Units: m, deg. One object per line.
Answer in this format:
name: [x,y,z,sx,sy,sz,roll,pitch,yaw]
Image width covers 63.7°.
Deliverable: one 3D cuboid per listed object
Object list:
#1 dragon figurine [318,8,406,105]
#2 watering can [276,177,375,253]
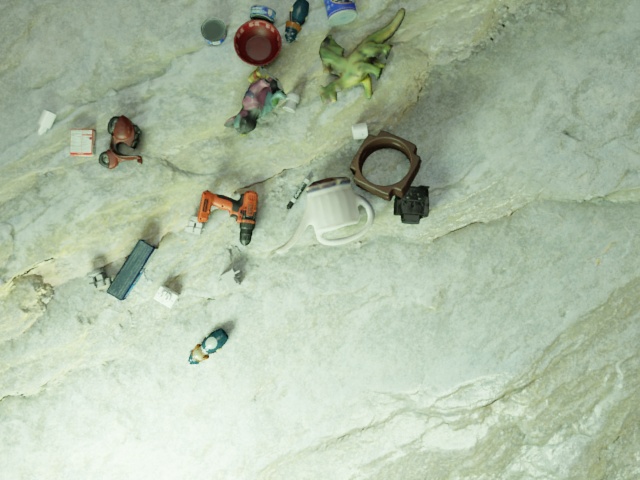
dragon figurine: [0.114,-0.633,1.750,0.243,0.412,0.121,21,-6,6]
watering can: [0.005,-0.086,1.700,0.348,0.225,0.103,-14,-3,-5]
